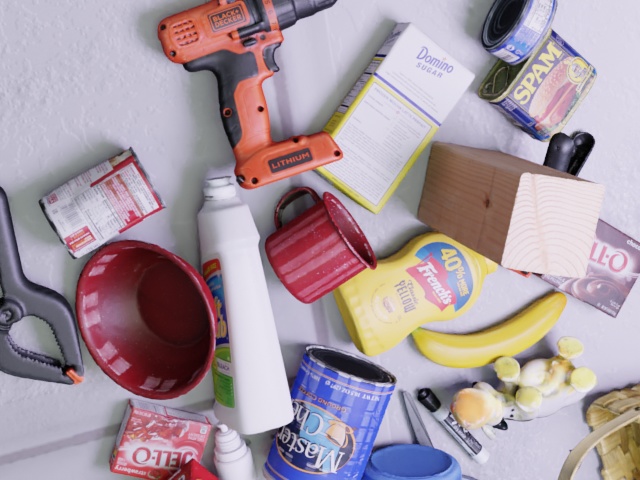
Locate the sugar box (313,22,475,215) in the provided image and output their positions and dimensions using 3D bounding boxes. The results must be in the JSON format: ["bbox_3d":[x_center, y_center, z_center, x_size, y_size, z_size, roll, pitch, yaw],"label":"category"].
[{"bbox_3d":[0.069,-0.124,1.090,0.093,0.048,0.176,36,88,-19],"label":"sugar box"}]

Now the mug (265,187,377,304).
[{"bbox_3d":[-0.007,0.001,1.075,0.081,0.093,0.117,-33,72,13],"label":"mug"}]

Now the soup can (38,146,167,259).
[{"bbox_3d":[-0.206,-0.035,1.015,0.102,0.068,0.068,-31,110,-7],"label":"soup can"}]

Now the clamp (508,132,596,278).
[{"bbox_3d":[0.250,-0.044,1.154,0.120,0.039,0.172,-18,133,-53],"label":"clamp"}]

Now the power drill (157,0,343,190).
[{"bbox_3d":[-0.042,-0.154,1.024,0.184,0.057,0.187,-20,93,-4],"label":"power drill"}]

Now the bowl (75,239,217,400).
[{"bbox_3d":[-0.157,0.071,1.037,0.162,0.055,0.162,8,108,25],"label":"bowl"}]

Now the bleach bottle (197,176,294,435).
[{"bbox_3d":[-0.085,0.061,1.070,0.068,0.103,0.251,-13,99,-23],"label":"bleach bottle"}]

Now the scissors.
[{"bbox_3d":[0.148,0.255,1.219,0.096,0.016,0.202,-11,106,-14],"label":"scissors"}]

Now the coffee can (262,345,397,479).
[{"bbox_3d":[0.010,0.194,1.117,0.102,0.103,0.140,17,97,-20],"label":"coffee can"}]

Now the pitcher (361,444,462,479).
[{"bbox_3d":[0.091,0.356,1.160,0.145,0.149,0.243,0,102,3],"label":"pitcher"}]

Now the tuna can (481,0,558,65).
[{"bbox_3d":[0.201,-0.224,1.085,0.033,0.086,0.086,24,95,-19],"label":"tuna can"}]

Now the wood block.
[{"bbox_3d":[0.181,-0.035,1.059,0.090,0.206,0.091,7,101,-18],"label":"wood block"}]

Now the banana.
[{"bbox_3d":[0.187,0.105,1.184,0.197,0.037,0.069,-8,105,-15],"label":"banana"}]

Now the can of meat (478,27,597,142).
[{"bbox_3d":[0.231,-0.166,1.124,0.083,0.057,0.102,35,91,-24],"label":"can of meat"}]

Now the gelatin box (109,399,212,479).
[{"bbox_3d":[-0.165,0.212,1.106,0.089,0.030,0.073,17,97,-20],"label":"gelatin box"}]

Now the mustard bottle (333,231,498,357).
[{"bbox_3d":[0.114,0.045,1.136,0.191,0.058,0.096,-23,96,-11],"label":"mustard bottle"}]

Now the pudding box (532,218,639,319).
[{"bbox_3d":[0.304,0.023,1.199,0.113,0.039,0.090,27,93,-21],"label":"pudding box"}]

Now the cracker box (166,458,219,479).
[{"bbox_3d":[-0.115,0.352,1.112,0.164,0.072,0.213,-41,111,14],"label":"cracker box"}]

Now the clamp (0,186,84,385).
[{"bbox_3d":[-0.299,0.058,1.026,0.210,0.036,0.164,40,91,-20],"label":"clamp"}]

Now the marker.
[{"bbox_3d":[0.150,0.210,1.208,0.020,0.020,0.121,-44,111,-3],"label":"marker"}]
